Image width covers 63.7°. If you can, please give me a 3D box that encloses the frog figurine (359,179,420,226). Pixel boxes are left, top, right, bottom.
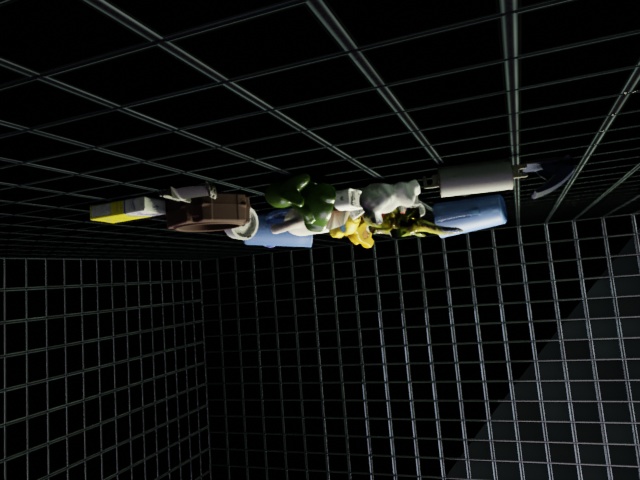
[{"bbox_3d":[0.190,-0.124,1.411,0.158,0.124,0.136,-43,154,11],"label":"frog figurine"}]

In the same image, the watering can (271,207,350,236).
[{"bbox_3d":[0.005,-0.082,1.627,0.222,0.104,0.351,-14,-175,46],"label":"watering can"}]

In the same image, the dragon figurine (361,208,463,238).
[{"bbox_3d":[0.324,-0.051,1.868,0.411,0.122,0.242,14,180,23],"label":"dragon figurine"}]
